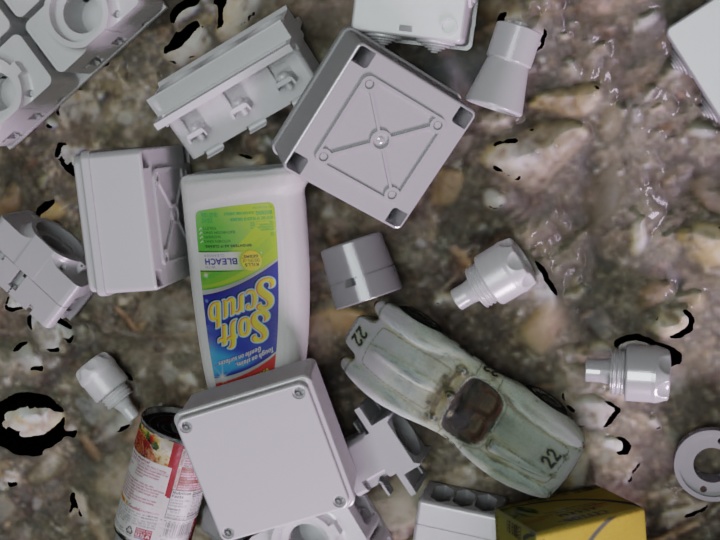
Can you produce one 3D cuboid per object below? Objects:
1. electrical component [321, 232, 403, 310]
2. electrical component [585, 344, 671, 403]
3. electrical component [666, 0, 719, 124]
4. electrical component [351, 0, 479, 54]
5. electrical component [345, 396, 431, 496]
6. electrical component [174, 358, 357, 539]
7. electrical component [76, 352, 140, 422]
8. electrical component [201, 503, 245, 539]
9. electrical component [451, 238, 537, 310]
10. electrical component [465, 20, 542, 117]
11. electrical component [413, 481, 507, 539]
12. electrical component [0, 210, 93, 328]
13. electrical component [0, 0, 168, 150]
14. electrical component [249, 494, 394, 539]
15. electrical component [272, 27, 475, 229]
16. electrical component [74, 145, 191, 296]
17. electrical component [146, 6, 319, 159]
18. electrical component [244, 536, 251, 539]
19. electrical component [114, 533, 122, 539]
[{"bbox_3d":[0.000,0.000,0.836,0.055,0.055,0.047,-18,90,15],"label":"electrical component"},{"bbox_3d":[0.200,0.077,0.805,0.062,0.043,0.043,2,99,14],"label":"electrical component"},{"bbox_3d":[0.274,-0.154,0.751,0.100,0.048,0.099,-32,90,16],"label":"electrical component"},{"bbox_3d":[0.043,-0.213,0.797,0.100,0.048,0.099,9,99,12],"label":"electrical component"},{"bbox_3d":[0.015,0.144,0.859,0.064,0.042,0.081,-33,89,17],"label":"electrical component"},{"bbox_3d":[-0.069,0.136,0.817,0.109,0.056,0.108,-18,101,9],"label":"electrical component"},{"bbox_3d":[-0.210,0.101,0.910,0.035,0.035,0.061,-39,91,15],"label":"electrical component"},{"bbox_3d":[-0.101,0.197,0.888,0.043,0.043,0.062,45,122,4],"label":"electrical component"},{"bbox_3d":[0.099,0.008,0.818,0.062,0.043,0.043,-32,90,17],"label":"electrical component"},{"bbox_3d":[0.109,-0.151,0.795,0.044,0.044,0.065,19,97,10],"label":"electrical component"},{"bbox_3d":[0.077,0.216,0.852,0.066,0.047,0.076,10,100,12],"label":"electrical component"},{"bbox_3d":[-0.266,-0.005,0.899,0.089,0.050,0.055,42,105,4],"label":"electrical component"},{"bbox_3d":[-0.264,-0.195,0.866,0.186,0.060,0.105,-37,88,15],"label":"electrical component"},{"bbox_3d":[-0.011,0.255,0.871,0.089,0.062,0.150,-31,90,16],"label":"electrical component"},{"bbox_3d":[0.009,-0.104,0.794,0.109,0.056,0.108,27,106,-24],"label":"electrical component"},{"bbox_3d":[-0.171,-0.042,0.842,0.056,0.109,0.108,-4,97,11],"label":"electrical component"},{"bbox_3d":[-0.093,-0.142,0.830,0.121,0.078,0.063,-27,113,16],"label":"electrical component"},{"bbox_3d":[-0.111,0.269,0.897,0.096,0.061,0.061,-24,92,15],"label":"electrical component"},{"bbox_3d":[-0.199,0.255,0.927,0.044,0.044,0.065,28,108,8],"label":"electrical component"}]
